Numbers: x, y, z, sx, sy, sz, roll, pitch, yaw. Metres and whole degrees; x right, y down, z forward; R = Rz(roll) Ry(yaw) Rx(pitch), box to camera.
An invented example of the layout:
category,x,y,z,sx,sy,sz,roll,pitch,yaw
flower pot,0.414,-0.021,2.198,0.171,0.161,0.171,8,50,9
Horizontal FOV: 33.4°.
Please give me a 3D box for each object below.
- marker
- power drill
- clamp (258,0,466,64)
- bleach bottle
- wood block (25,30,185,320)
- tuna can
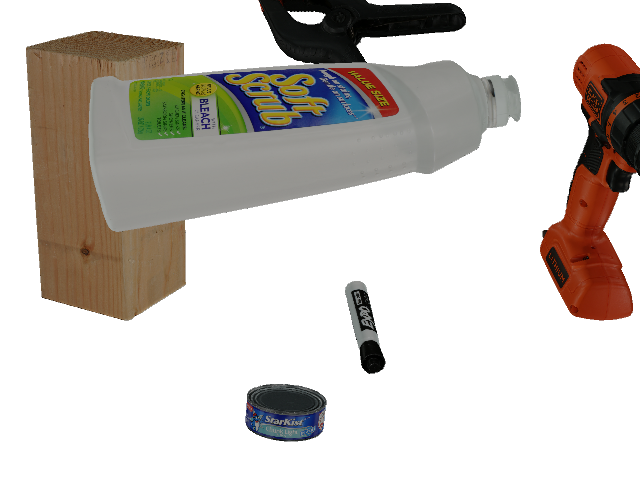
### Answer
category,x,y,z,sx,sy,sz,roll,pitch,yaw
marker,0.036,0.070,0.870,0.020,0.020,0.121,0,27,-6
power drill,0.225,-0.034,0.811,0.057,0.188,0.184,2,34,-7
clamp,0.029,-0.174,0.864,0.172,0.120,0.039,37,-23,21
bleach bottle,-0.008,-0.070,0.641,0.250,0.068,0.102,-10,41,-2
wood block,-0.168,-0.054,0.852,0.091,0.206,0.090,13,24,23
tuna can,-0.037,0.184,1.141,0.086,0.034,0.086,5,12,-1
